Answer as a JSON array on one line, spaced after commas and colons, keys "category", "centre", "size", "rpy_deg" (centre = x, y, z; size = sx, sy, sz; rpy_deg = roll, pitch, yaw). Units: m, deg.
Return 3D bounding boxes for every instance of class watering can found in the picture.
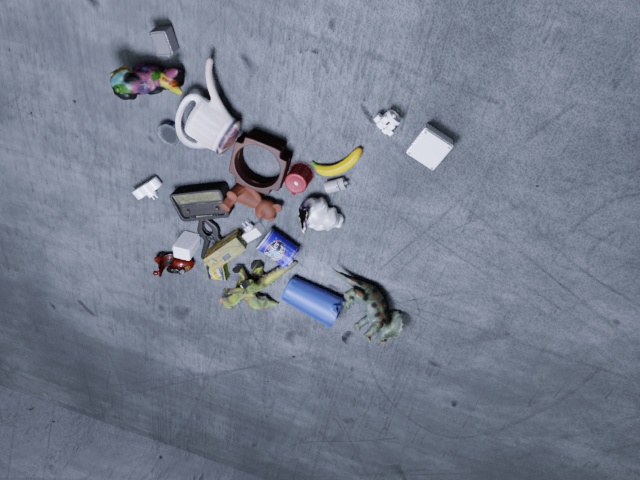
[{"category": "watering can", "centre": [-0.369, -0.430, 1.761], "size": [0.224, 0.106, 0.341], "rpy_deg": [34, 127, -7]}]

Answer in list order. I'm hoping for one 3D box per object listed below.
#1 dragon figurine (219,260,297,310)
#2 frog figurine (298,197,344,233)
[{"category": "dragon figurine", "centre": [-0.254, 0.211, 2.185], "size": [0.409, 0.125, 0.237], "rpy_deg": [-13, 137, 12]}, {"category": "frog figurine", "centre": [0.006, -0.095, 1.893], "size": [0.160, 0.125, 0.134], "rpy_deg": [-8, 120, -21]}]
